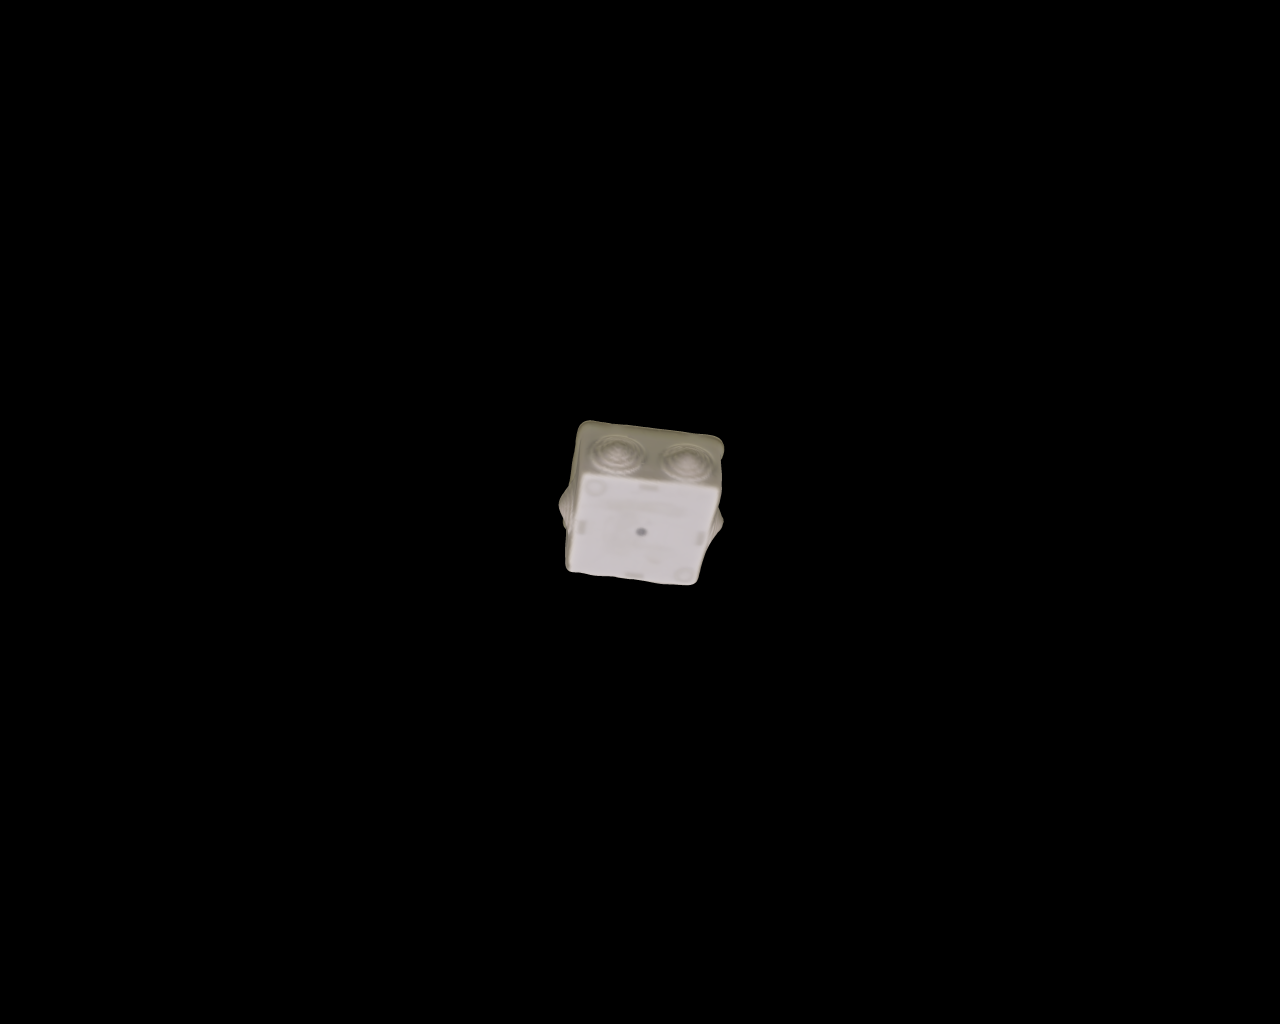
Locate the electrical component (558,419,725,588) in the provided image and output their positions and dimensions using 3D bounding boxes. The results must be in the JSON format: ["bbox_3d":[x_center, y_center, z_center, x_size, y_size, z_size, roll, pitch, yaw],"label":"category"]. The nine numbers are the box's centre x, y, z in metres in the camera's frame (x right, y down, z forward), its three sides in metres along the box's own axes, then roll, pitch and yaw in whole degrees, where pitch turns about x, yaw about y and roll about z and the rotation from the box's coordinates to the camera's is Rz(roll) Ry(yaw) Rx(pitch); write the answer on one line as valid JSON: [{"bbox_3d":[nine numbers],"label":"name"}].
[{"bbox_3d":[0.001,-0.003,0.650,0.100,0.099,0.048,7,40,-6],"label":"electrical component"}]
